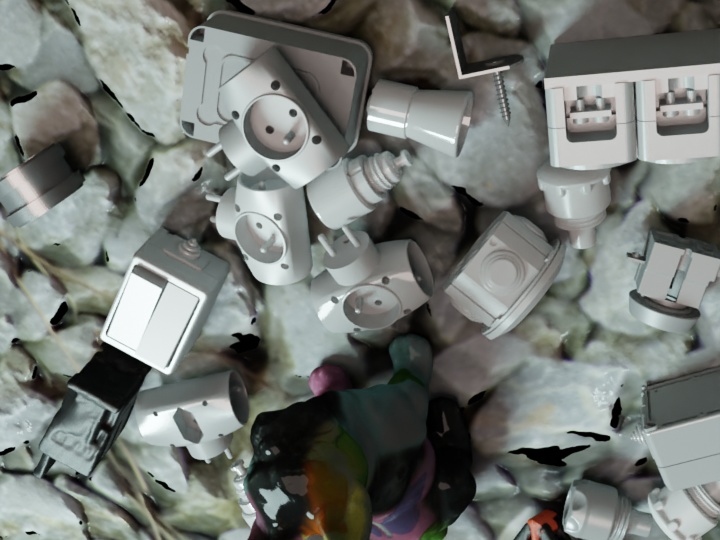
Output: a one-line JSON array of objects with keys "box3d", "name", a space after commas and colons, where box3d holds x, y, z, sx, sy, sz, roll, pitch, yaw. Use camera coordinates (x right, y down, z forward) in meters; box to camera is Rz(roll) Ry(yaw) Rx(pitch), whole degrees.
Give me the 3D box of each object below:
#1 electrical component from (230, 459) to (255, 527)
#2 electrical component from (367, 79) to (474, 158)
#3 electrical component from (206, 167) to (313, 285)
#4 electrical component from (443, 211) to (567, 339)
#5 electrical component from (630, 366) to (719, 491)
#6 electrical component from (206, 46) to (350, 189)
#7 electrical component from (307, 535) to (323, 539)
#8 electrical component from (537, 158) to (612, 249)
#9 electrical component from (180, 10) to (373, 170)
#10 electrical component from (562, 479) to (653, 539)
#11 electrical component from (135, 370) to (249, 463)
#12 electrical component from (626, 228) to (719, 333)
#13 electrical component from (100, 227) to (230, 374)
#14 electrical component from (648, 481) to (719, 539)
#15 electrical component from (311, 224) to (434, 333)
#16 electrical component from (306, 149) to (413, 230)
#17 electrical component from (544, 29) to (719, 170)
[{"box3d": [-0.077, 0.185, 0.860, 0.040, 0.040, 0.078, -26, 106, 22], "name": "electrical component"}, {"box3d": [0.037, -0.102, 0.702, 0.065, 0.044, 0.044, 15, 117, 11], "name": "electrical component"}, {"box3d": [-0.074, -0.036, 0.753, 0.079, 0.044, 0.077, 13, 129, 25], "name": "electrical component"}, {"box3d": [0.095, 0.002, 0.716, 0.051, 0.080, 0.080, 39, 117, -1], "name": "electrical component"}, {"box3d": [0.237, 0.111, 0.743, 0.096, 0.061, 0.061, -19, 109, 20], "name": "electrical component"}, {"box3d": [-0.060, -0.084, 0.664, 0.079, 0.044, 0.077, -32, 104, 23], "name": "electrical component"}, {"box3d": [-0.018, 0.241, 0.850, 0.099, 0.064, 0.099, 1, 118, 2], "name": "electrical component"}, {"box3d": [0.143, -0.044, 0.703, 0.048, 0.048, 0.062, -6, 120, 15], "name": "electrical component"}, {"box3d": [-0.054, -0.119, 0.705, 0.113, 0.057, 0.078, 14, 117, 6], "name": "electrical component"}, {"box3d": [0.184, 0.182, 0.798, 0.062, 0.043, 0.043, 14, 116, 5], "name": "electrical component"}, {"box3d": [-0.123, 0.120, 0.838, 0.077, 0.043, 0.079, -13, 122, 12], "name": "electrical component"}, {"box3d": [0.207, 0.008, 0.712, 0.066, 0.048, 0.055, 15, 109, 5], "name": "electrical component"}, {"box3d": [-0.141, 0.019, 0.786, 0.062, 0.061, 0.096, 28, 117, -1], "name": "electrical component"}, {"box3d": [0.244, 0.166, 0.778, 0.048, 0.048, 0.062, 44, 109, -9], "name": "electrical component"}, {"box3d": [0.000, 0.000, 0.748, 0.077, 0.044, 0.079, -21, 126, 21], "name": "electrical component"}, {"box3d": [0.000, -0.058, 0.730, 0.078, 0.040, 0.040, -27, 106, 22], "name": "electrical component"}, {"box3d": [0.189, -0.101, 0.640, 0.150, 0.089, 0.061, -3, 114, 14], "name": "electrical component"}]
